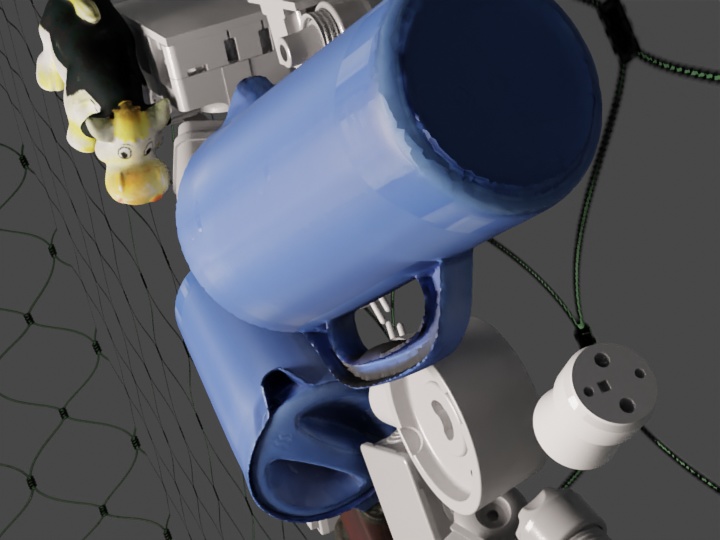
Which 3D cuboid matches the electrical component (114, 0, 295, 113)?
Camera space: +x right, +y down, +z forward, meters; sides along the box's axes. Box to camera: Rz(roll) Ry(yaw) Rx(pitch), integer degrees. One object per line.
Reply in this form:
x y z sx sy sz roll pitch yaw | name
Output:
-0.121 -0.169 0.810 0.150 0.089 0.061 38 144 55 | electrical component

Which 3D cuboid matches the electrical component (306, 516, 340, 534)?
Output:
-0.033 0.184 0.985 0.062 0.061 0.096 43 149 51 | electrical component

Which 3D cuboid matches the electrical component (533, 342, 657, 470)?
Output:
0.111 0.064 0.509 0.045 0.045 0.055 60 158 23 | electrical component

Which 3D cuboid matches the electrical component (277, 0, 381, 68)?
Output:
-0.016 -0.132 0.613 0.043 0.062 0.043 53 155 38 | electrical component

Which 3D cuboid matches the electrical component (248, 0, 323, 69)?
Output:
-0.034 -0.159 0.665 0.081 0.042 0.063 34 142 59 | electrical component

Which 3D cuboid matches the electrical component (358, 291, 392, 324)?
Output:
0.000 0.000 0.736 0.079 0.043 0.077 60 159 21 | electrical component

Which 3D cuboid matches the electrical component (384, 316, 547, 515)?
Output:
0.065 0.079 0.620 0.108 0.060 0.108 53 155 38 | electrical component

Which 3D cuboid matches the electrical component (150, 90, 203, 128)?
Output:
-0.183 -0.185 0.997 0.150 0.062 0.089 -2 108 69 | electrical component

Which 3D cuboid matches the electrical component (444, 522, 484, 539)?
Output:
0.108 0.226 0.583 0.186 0.060 0.105 17 142 56 | electrical component

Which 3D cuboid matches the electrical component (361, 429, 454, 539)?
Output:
0.050 0.159 0.760 0.100 0.048 0.099 -8 102 70 | electrical component

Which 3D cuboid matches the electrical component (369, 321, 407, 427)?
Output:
0.035 0.072 0.718 0.077 0.043 0.079 4 114 69 | electrical component

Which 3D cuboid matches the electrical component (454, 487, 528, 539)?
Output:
0.083 0.166 0.689 0.048 0.048 0.062 57 164 31 | electrical component

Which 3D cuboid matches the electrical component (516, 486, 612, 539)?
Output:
0.117 0.151 0.584 0.062 0.043 0.043 46 150 44 | electrical component

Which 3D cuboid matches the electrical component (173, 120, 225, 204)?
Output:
-0.071 -0.062 0.747 0.078 0.113 0.057 112 152 -62 | electrical component
